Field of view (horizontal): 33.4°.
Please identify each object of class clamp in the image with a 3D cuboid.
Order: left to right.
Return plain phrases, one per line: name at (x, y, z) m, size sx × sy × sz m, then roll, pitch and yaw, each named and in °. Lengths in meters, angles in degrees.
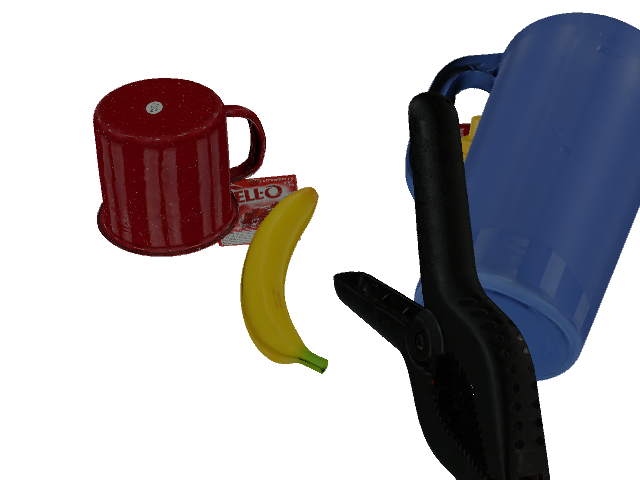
clamp at (0.066, 0.040, 0.543) m, size 0.036 × 0.165 × 0.210 m, roll -6°, pitch 46°, yaw -22°

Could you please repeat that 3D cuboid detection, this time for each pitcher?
pitcher at (0.142, -0.033, 0.723) m, size 0.145 × 0.242 × 0.149 m, roll 45°, pitch -37°, yaw -23°

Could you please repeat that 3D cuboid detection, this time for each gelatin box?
gelatin box at (-0.067, -0.032, 1.129) m, size 0.089 × 0.073 × 0.030 m, roll -4°, pitch -42°, yaw -1°

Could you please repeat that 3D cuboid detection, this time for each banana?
banana at (-0.033, 0.031, 0.907) m, size 0.069 × 0.198 × 0.037 m, roll 5°, pitch -39°, yaw -11°

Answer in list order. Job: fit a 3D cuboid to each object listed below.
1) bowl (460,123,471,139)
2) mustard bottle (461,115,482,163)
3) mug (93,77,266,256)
bowl at (0.209, -0.091, 1.262) m, size 0.162 × 0.055 × 0.162 m, roll 5°, pitch 23°, yaw -2°
mustard bottle at (0.162, -0.028, 1.058) m, size 0.096 × 0.192 × 0.058 m, roll -19°, pitch 22°, yaw -39°
mug at (-0.088, -0.053, 0.678) m, size 0.117 × 0.081 × 0.093 m, roll -16°, pitch 40°, yaw -21°
